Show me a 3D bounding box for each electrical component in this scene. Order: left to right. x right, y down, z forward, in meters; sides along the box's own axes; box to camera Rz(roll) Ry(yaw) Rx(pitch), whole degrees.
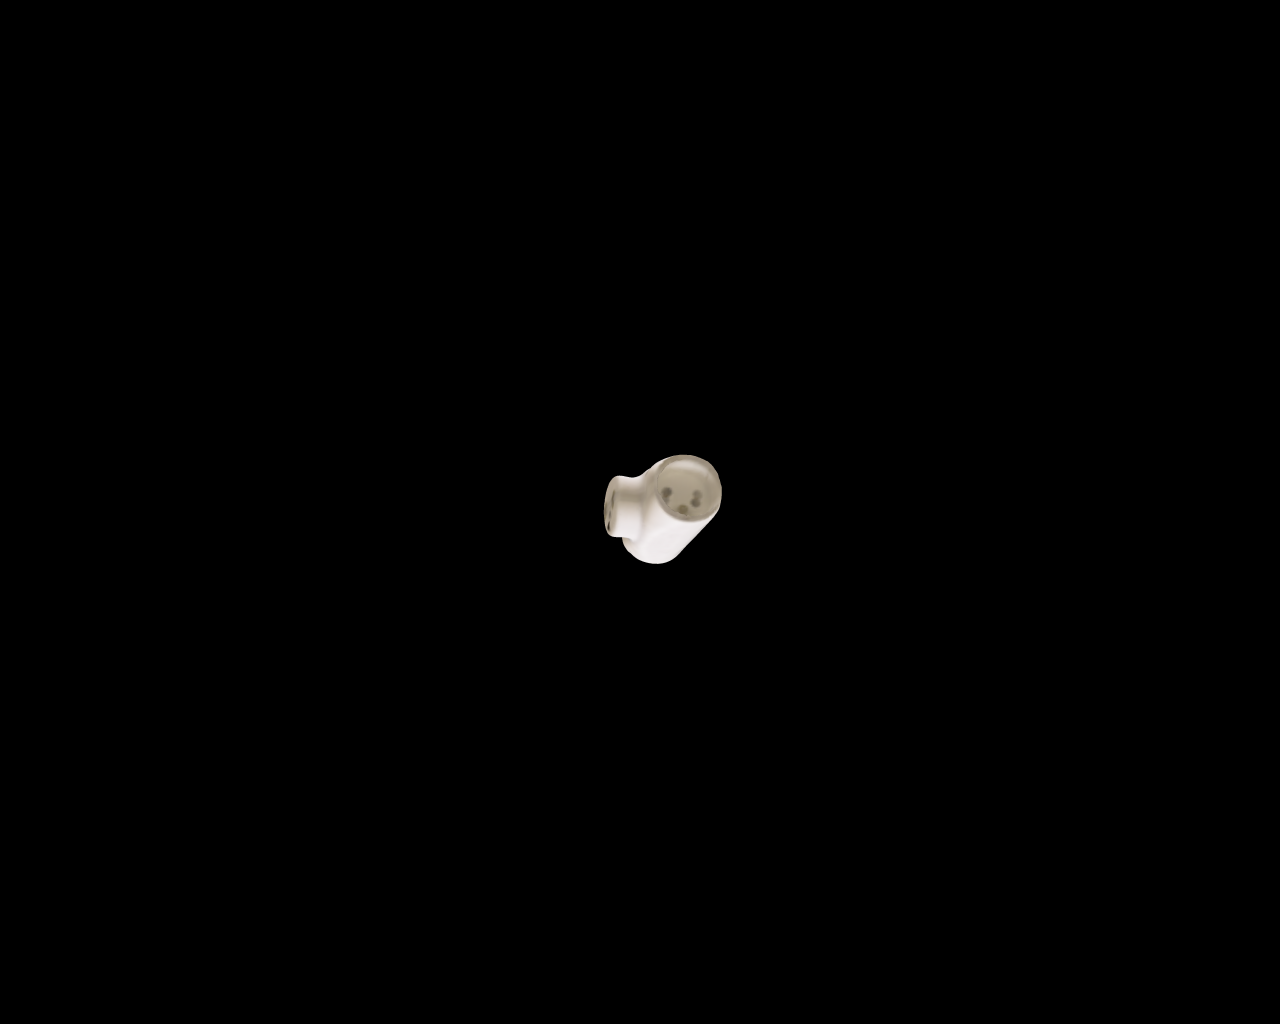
[{"bbox_3d":[0.001,-0.003,0.650,0.079,0.044,0.077,6,-23,-14],"label":"electrical component"}]
